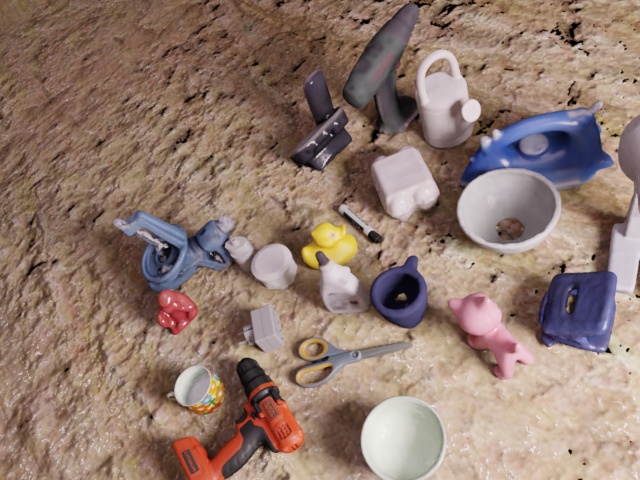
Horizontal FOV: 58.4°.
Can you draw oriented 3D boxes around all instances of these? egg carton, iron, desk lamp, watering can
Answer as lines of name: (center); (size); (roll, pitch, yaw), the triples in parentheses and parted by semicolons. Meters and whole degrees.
egg carton: (0.158, -0.110, 1.089); (0.107, 0.070, 0.150); (-23, 51, 5)
iron: (0.364, -0.163, 0.997); (0.257, 0.142, 0.118); (-11, 53, 15)
desk lamp: (0.486, -0.054, 0.824); (0.117, 0.214, 0.203); (7, 59, 26)
watering can: (0.238, -0.274, 1.093); (0.172, 0.195, 0.101); (24, 68, 33)

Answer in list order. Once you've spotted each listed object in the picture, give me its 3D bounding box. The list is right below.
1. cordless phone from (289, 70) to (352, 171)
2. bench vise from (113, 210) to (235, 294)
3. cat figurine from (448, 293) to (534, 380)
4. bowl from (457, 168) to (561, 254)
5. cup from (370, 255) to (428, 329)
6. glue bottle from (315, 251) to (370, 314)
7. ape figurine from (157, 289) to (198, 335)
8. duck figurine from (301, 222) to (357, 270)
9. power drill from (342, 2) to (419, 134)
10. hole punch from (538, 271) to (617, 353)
cordless phone: (-0.019, -0.249, 1.184); (0.093, 0.185, 0.148); (28, 70, 35)
bench vise: (-0.278, -0.008, 1.095); (0.207, 0.220, 0.121); (-41, 52, -10)
cat figurine: (0.252, 0.130, 0.849); (0.067, 0.118, 0.127); (-38, 51, -6)
bowl: (0.319, -0.037, 0.969); (0.167, 0.075, 0.167); (-11, 53, 15)
cup: (0.140, 0.092, 0.936); (0.091, 0.095, 0.118); (12, 62, 29)
glue bottle: (0.026, 0.068, 0.948); (0.078, 0.174, 0.037); (-5, 55, 19)
ape figurine: (-0.276, 0.126, 1.081); (0.077, 0.092, 0.076); (-8, 54, 17)
duck figurine: (0.010, 0.004, 1.057); (0.104, 0.086, 0.077); (-19, 51, 9)
power drill: (0.142, -0.329, 1.162); (0.075, 0.209, 0.230); (28, 70, 35)
hole punch: (0.376, 0.100, 0.837); (0.100, 0.091, 0.109); (10, 61, 27)
